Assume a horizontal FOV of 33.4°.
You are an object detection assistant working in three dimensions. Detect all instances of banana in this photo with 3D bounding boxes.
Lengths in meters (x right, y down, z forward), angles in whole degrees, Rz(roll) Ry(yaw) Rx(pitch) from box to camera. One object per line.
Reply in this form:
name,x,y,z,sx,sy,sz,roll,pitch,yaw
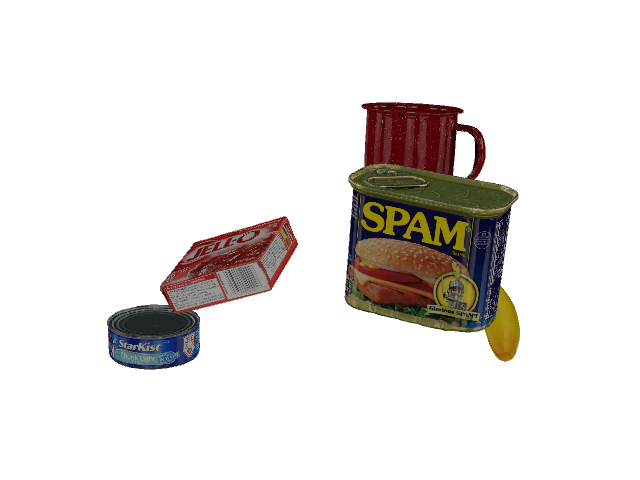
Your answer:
banana,0.157,0.061,1.119,0.069,0.037,0.198,-35,39,-13

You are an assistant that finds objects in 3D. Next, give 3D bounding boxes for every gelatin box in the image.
gelatin box,-0.070,0.018,0.821,0.089,0.030,0.073,-15,22,24

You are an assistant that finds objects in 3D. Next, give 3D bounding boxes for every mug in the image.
mug,0.093,-0.080,0.971,0.117,0.081,0.093,7,13,21

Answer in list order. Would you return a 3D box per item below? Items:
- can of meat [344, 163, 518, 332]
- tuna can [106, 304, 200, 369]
can of meat,0.066,0.005,0.669,0.102,0.084,0.057,13,22,23
tuna can,-0.155,0.089,0.993,0.086,0.034,0.086,1,16,0
